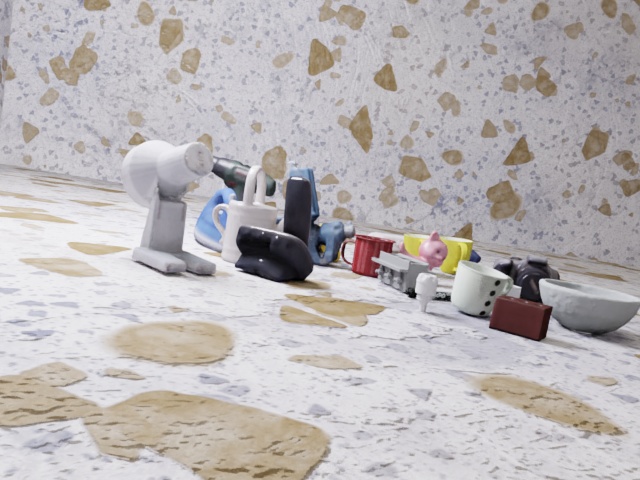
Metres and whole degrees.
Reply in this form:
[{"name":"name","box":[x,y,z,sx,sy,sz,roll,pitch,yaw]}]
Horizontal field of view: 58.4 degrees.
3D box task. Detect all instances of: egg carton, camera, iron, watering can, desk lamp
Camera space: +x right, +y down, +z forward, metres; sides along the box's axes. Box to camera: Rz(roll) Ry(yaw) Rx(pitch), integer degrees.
[{"name":"egg carton","box":[0.200,0.021,1.596,0.150,0.069,0.107,8,6,-15]},{"name":"camera","box":[0.442,0.081,1.231,0.143,0.101,0.137,11,6,17]},{"name":"iron","box":[-0.214,-0.054,1.312,0.119,0.141,0.257,7,6,-20]},{"name":"watering can","box":[-0.126,-0.050,1.142,0.173,0.194,0.101,8,6,-10]},{"name":"desk lamp","box":[-0.252,-0.064,0.979,0.118,0.213,0.202,4,8,-44]}]

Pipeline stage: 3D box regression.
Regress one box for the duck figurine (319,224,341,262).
[{"name":"duck figurine","box":[0.013,0.005,1.371,0.077,0.086,0.105,13,7,35]}]

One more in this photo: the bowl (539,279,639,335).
[{"name":"bowl","box":[0.462,0.121,0.997,0.167,0.075,0.167,9,6,-1]}]

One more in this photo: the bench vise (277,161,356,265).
[{"name":"bench vise","box":[-0.021,-0.061,1.298,0.207,0.220,0.121,9,6,-6]}]

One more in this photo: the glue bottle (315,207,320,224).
[{"name":"glue bottle","box":[-0.032,-0.073,1.640,0.078,0.173,0.037,6,7,-31]}]

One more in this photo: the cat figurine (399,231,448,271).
[{"name":"cat figurine","box":[0.224,0.036,1.246,0.128,0.118,0.067,7,6,-17]}]

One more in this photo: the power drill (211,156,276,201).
[{"name":"power drill","box":[-0.245,-0.125,1.630,0.229,0.208,0.076,10,6,4]}]

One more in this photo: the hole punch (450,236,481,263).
[{"name":"hole punch","box":[0.414,0.040,1.650,0.101,0.091,0.109,10,6,8]}]

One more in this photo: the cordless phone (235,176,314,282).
[{"name":"cordless phone","box":[-0.075,-0.026,1.032,0.147,0.185,0.094,12,6,28]}]
